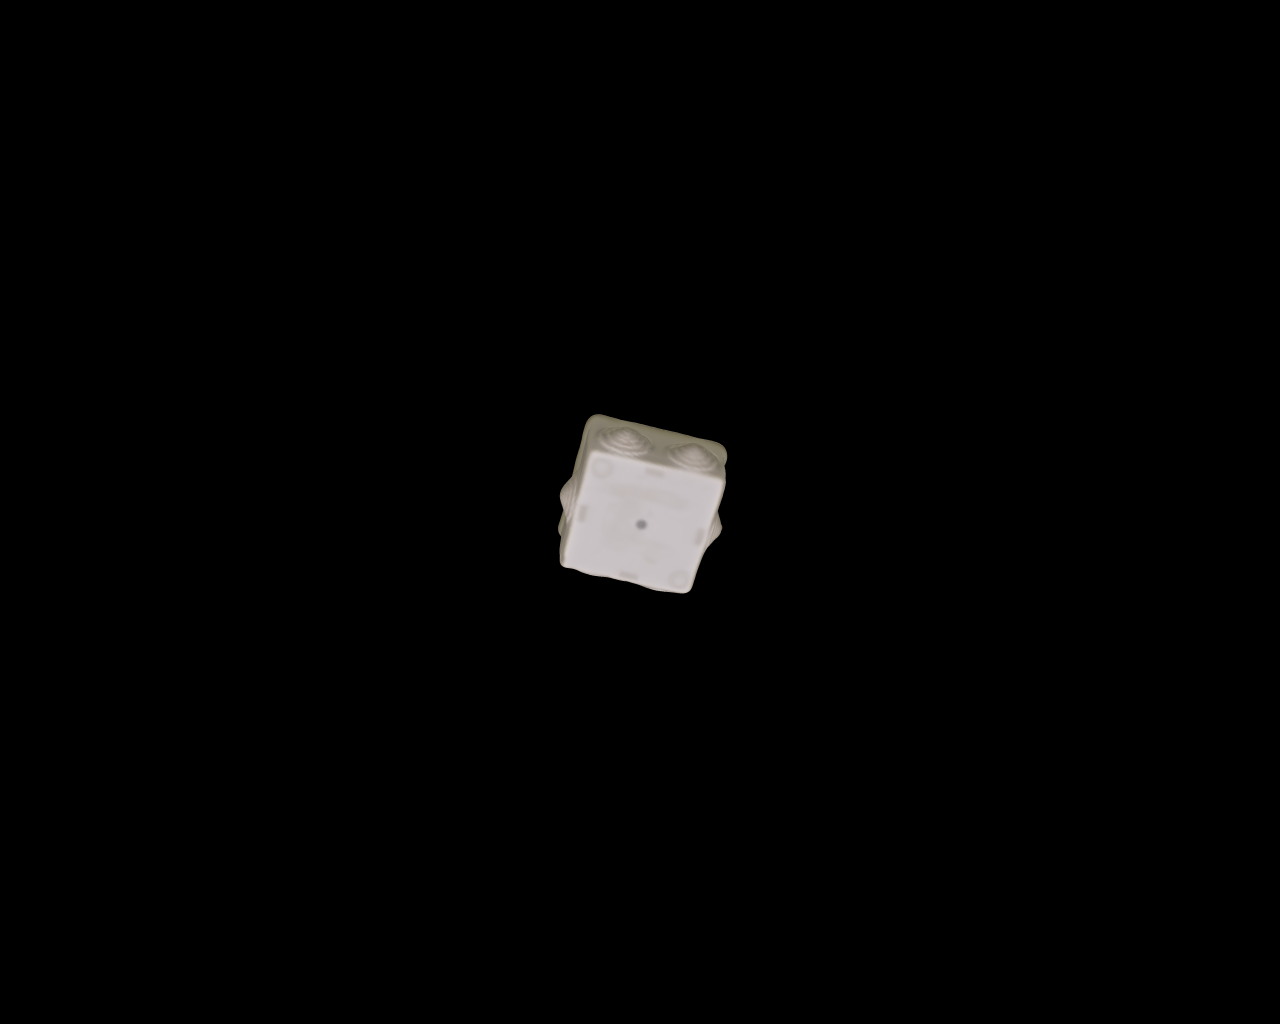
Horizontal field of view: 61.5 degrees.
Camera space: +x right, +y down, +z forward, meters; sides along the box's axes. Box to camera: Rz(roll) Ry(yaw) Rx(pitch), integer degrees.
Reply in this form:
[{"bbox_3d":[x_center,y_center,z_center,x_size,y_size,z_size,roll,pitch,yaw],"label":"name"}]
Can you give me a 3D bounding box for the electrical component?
[{"bbox_3d":[0.001,-0.003,0.650,0.100,0.099,0.048,14,26,-7],"label":"electrical component"}]
